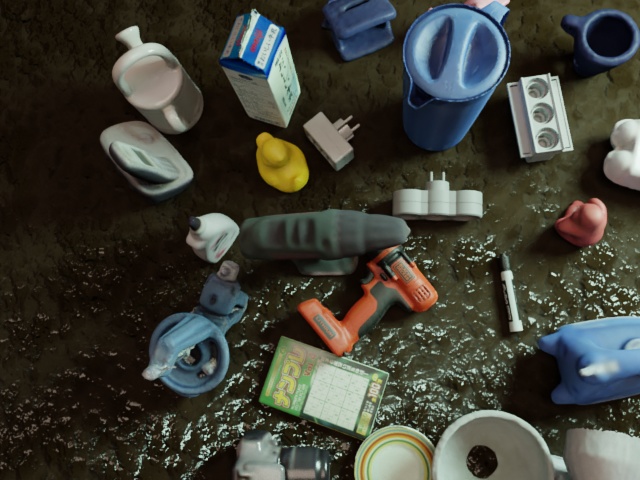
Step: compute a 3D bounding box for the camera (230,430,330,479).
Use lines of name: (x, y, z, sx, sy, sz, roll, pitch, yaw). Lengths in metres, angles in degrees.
camera: (-0.055, 0.353, 0.823, 0.136, 0.101, 0.143, -1, 81, 4)

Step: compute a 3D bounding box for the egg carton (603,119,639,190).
egg carton: (0.514, -0.122, 0.873, 0.150, 0.069, 0.107, 14, 82, 7)

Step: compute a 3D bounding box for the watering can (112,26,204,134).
watering can: (-0.262, -0.249, 0.890, 0.172, 0.194, 0.101, 38, 86, 9)

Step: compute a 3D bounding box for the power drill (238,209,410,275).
power drill: (0.008, 0.003, 0.821, 0.229, 0.208, 0.075, -2, 80, 4)

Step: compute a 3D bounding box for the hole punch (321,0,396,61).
hole punch: (0.060, -0.365, 0.937, 0.108, 0.091, 0.101, -23, 80, 0)

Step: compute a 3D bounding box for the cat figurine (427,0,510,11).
cat figurine: (0.228, -0.350, 0.908, 0.127, 0.118, 0.067, 6, 81, 6)

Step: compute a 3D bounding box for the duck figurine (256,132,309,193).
duck figurine: (-0.064, -0.128, 0.910, 0.077, 0.086, 0.104, -39, 80, -2)

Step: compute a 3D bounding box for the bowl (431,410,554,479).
bowl: (0.240, 0.325, 0.818, 0.167, 0.075, 0.167, -1, 81, 4)

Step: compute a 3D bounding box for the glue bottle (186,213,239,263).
glue bottle: (-0.168, -0.011, 0.855, 0.037, 0.173, 0.078, 31, 84, 9)

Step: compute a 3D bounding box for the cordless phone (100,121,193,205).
cordless phone: (-0.285, -0.136, 0.878, 0.094, 0.185, 0.147, -45, 80, -3)

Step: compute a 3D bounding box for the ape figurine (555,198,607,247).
ape figurine: (0.396, -0.030, 0.856, 0.078, 0.092, 0.076, -13, 80, 2)

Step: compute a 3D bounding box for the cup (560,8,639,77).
cup: (0.422, -0.303, 0.897, 0.117, 0.095, 0.092, 29, 84, 9)

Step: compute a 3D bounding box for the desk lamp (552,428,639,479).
desk lamp: (0.349, 0.339, 0.737, 0.118, 0.213, 0.203, 16, 82, 7)

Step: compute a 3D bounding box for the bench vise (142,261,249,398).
bench vise: (-0.186, 0.125, 0.810, 0.121, 0.220, 0.207, 5, 81, 6)

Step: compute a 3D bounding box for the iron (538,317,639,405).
iron: (0.451, 0.160, 0.795, 0.258, 0.141, 0.118, -12, 80, 2)
